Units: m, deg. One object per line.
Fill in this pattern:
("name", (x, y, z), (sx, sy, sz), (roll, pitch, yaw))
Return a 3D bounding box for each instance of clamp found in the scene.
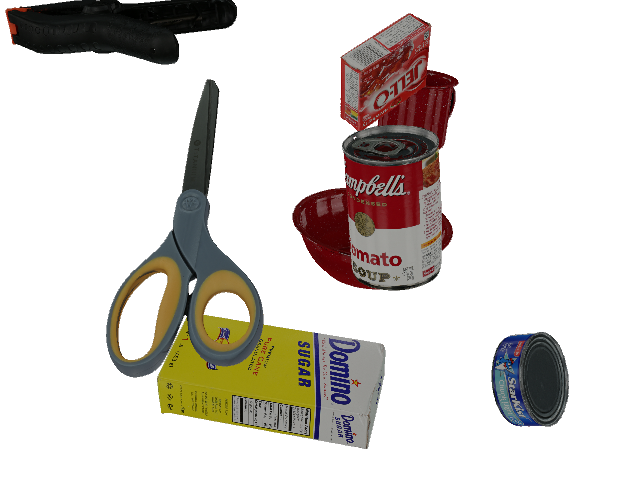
("clamp", (-0.149, -0.162, 0.796), (0.172, 0.039, 0.120), (11, 23, 24))

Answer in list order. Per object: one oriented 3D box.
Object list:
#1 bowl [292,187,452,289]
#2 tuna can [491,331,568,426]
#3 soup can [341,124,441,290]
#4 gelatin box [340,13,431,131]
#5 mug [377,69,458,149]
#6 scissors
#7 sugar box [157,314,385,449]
("bowl", (0.050, 0.003, 1.079), (0.162, 0.055, 0.162), (4, 28, -3))
("tuna can", (0.193, 0.128, 0.980), (0.034, 0.086, 0.085), (-9, -6, 40))
("soup can", (0.052, -0.024, 0.768), (0.068, 0.102, 0.068), (-4, 27, 2))
("gelatin box", (0.058, -0.149, 0.948), (0.089, 0.073, 0.030), (-36, 59, -25))
("mug", (0.118, -0.156, 1.263), (0.093, 0.081, 0.117), (23, 27, 37))
("scissors", (-0.059, -0.008, 0.622), (0.096, 0.201, 0.016), (14, -28, 14))
("sugar box", (-0.038, 0.114, 0.890), (0.176, 0.048, 0.093), (6, 35, 9))
